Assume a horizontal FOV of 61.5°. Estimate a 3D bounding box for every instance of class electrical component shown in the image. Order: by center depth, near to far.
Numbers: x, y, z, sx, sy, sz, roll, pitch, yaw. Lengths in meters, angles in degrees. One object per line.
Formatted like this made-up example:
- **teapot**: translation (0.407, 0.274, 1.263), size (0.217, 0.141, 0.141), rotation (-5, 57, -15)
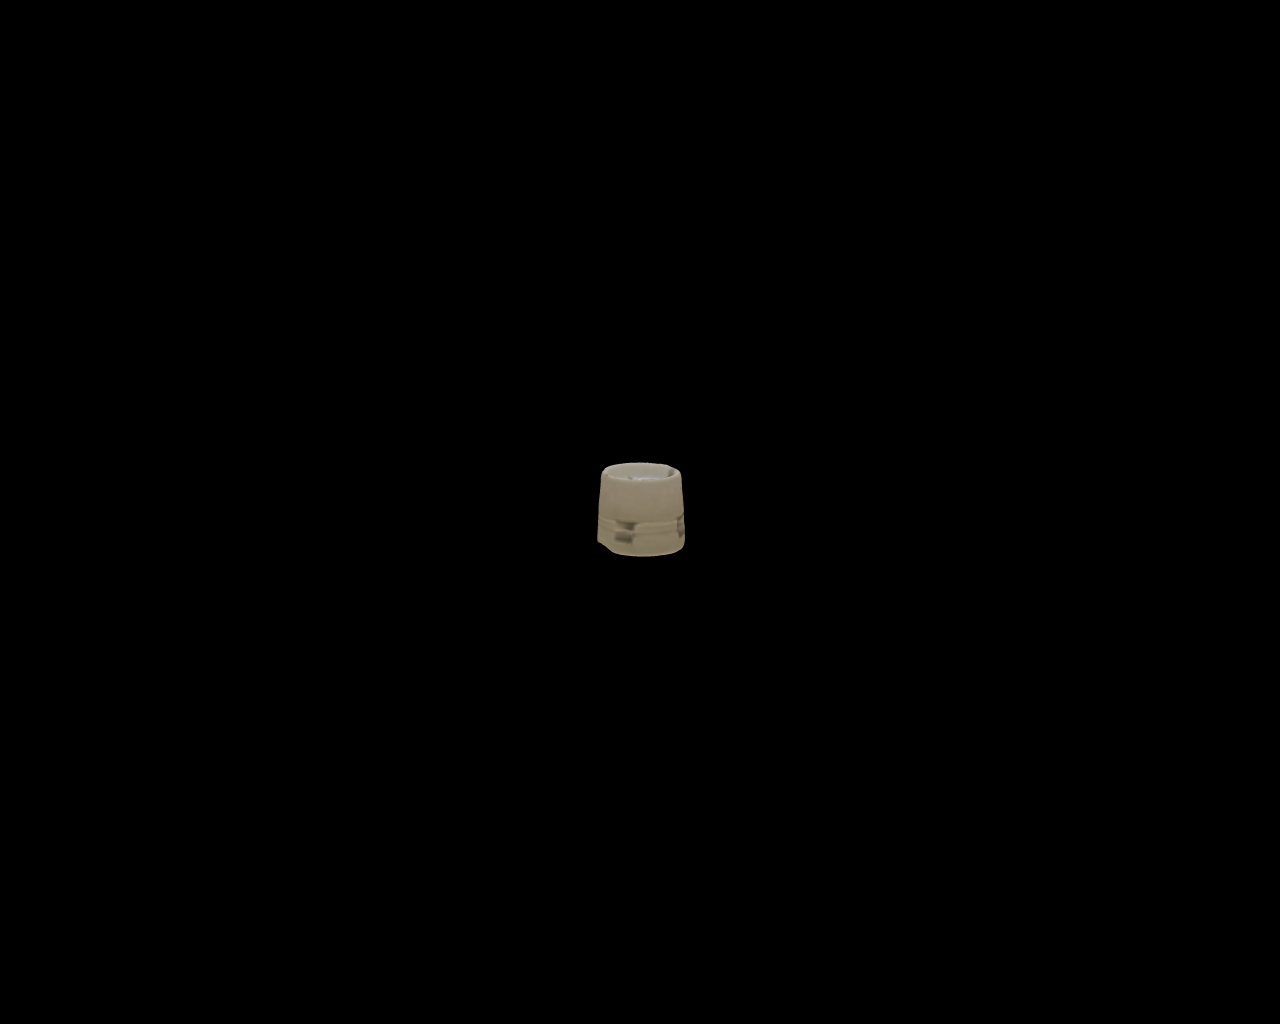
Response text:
- **electrical component**: translation (0.001, -0.003, 0.650), size (0.055, 0.047, 0.055), rotation (0, 15, 0)
